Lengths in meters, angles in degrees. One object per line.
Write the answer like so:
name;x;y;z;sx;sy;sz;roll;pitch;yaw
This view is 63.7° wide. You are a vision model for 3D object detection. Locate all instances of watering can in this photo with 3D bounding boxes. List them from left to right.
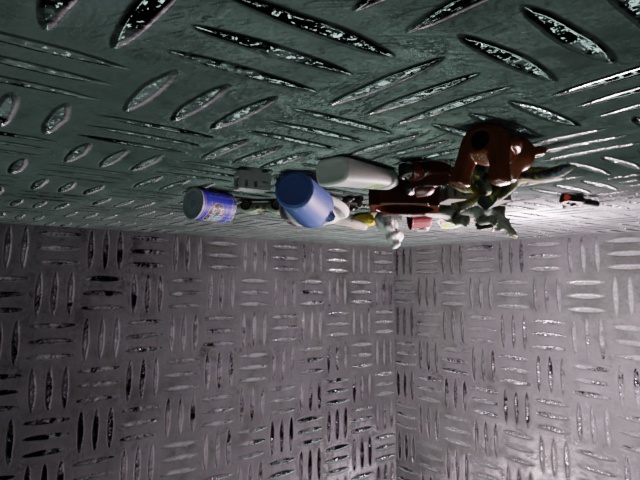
watering can;0.005;-0.089;1.759;0.224;0.105;0.343;-4;159;31

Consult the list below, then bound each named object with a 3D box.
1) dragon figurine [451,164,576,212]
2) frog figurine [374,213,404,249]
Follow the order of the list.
dragon figurine;0.476;-0.157;1.278;0.245;0.121;0.409;-17;-171;-38
frog figurine;0.283;-0.043;2.122;0.123;0.160;0.136;2;173;-5
